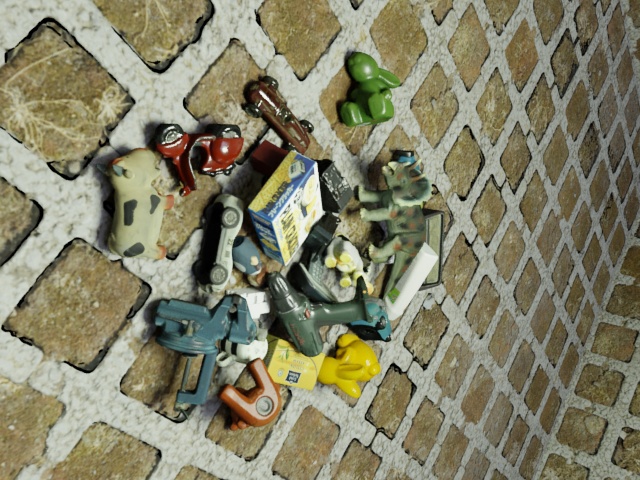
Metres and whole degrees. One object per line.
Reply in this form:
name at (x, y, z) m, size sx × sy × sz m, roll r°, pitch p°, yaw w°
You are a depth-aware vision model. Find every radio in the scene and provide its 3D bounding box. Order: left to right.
radio at (0.297, 0.028, 1.571) m, size 0.131 × 0.073 × 0.229 m, roll -12°, pitch 106°, yaw -43°

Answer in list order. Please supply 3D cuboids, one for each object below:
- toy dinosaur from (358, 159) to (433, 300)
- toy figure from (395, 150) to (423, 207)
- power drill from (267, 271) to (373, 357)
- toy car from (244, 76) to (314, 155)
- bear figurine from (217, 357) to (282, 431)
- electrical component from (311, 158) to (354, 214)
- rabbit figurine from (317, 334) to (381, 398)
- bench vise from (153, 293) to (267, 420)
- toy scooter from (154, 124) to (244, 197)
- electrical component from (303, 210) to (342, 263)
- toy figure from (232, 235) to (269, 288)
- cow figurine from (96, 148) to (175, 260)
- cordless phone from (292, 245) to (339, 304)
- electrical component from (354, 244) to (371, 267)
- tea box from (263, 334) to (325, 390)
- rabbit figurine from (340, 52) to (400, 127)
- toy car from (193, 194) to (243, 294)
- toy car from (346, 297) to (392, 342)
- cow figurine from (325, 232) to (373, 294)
toy dinosaur at (0.207, -0.036, 1.372) m, size 0.131 × 0.192 × 0.404 m, roll -80°, pitch 157°, yaw -59°
toy figure at (0.236, -0.153, 1.462) m, size 0.082 × 0.089 × 0.180 m, roll -11°, pitch 109°, yaw -36°
power drill at (0.007, 0.143, 1.179) m, size 0.207 × 0.086 × 0.231 m, roll -18°, pitch 116°, yaw -7°
toy car at (-0.080, -0.260, 1.157) m, size 0.202 × 0.053 × 0.089 m, roll 44°, pitch 65°, yaw -39°
bear figurine at (-0.156, 0.337, 1.147) m, size 0.120 × 0.196 × 0.132 m, roll -40°, pitch 94°, yaw -27°
electrical component at (0.010, -0.120, 1.229) m, size 0.058 × 0.115 × 0.134 m, roll -49°, pitch 127°, yaw -23°
rabbit figurine at (0.057, 0.330, 1.359) m, size 0.173 × 0.163 × 0.121 m, roll 1°, pitch 110°, yaw -31°
bench vise at (-0.222, 0.216, 1.039) m, size 0.223 × 0.129 × 0.240 m, roll 14°, pitch 87°, yaw -20°
toy scooter at (-0.225, -0.153, 1.021) m, size 0.184 × 0.075 × 0.135 m, roll -11°, pitch 106°, yaw -39°
electrical component at (-0.003, -0.004, 1.229) m, size 0.048 × 0.075 × 0.119 m, roll 36°, pitch 52°, yaw -3°
toy figure at (-0.146, 0.055, 1.151) m, size 0.058 × 0.064 × 0.154 m, roll -27°, pitch 128°, yaw 2°
cow figurine at (-0.326, -0.064, 0.938) m, size 0.127 × 0.086 × 0.194 m, roll 6°, pitch 95°, yaw -51°
cordless phone at (0.003, 0.075, 1.300) m, size 0.146 × 0.089 × 0.184 m, roll 44°, pitch 49°, yaw -40°
electrical component at (0.090, 0.054, 1.398) m, size 0.102 × 0.045 × 0.078 m, roll 16°, pitch 116°, yaw -43°
tea box at (-0.076, 0.286, 1.263) m, size 0.169 × 0.068 × 0.098 m, roll 27°, pitch 79°, yaw -45°
rabbit figurine at (0.127, -0.370, 1.297) m, size 0.159 × 0.121 × 0.170 m, roll -17°, pitch 95°, yaw -45°
toy car at (-0.203, 0.008, 1.075) m, size 0.056 × 0.074 × 0.201 m, roll 11°, pitch 91°, yaw -45°
toy car at (0.141, 0.206, 1.439) m, size 0.161 × 0.109 × 0.103 m, roll 49°, pitch 48°, yaw -48°
cow figurine at (0.076, 0.062, 1.314) m, size 0.167 × 0.068 × 0.098 m, roll 53°, pitch 26°, yaw -35°
